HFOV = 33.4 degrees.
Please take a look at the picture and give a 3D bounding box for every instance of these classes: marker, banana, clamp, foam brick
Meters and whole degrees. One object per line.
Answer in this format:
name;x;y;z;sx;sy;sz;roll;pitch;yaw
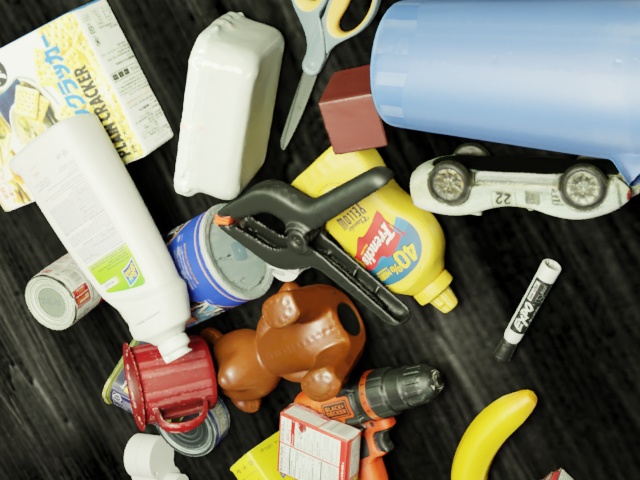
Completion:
marker;0.194;0.070;1.011;0.020;0.020;0.121;29;123;11
banana;0.172;0.226;1.090;0.070;0.037;0.198;12;119;12
clamp;-0.007;0.001;1.005;0.210;0.036;0.164;6;123;35
foam brick;0.036;-0.118;0.957;0.051;0.078;0.053;-9;117;18

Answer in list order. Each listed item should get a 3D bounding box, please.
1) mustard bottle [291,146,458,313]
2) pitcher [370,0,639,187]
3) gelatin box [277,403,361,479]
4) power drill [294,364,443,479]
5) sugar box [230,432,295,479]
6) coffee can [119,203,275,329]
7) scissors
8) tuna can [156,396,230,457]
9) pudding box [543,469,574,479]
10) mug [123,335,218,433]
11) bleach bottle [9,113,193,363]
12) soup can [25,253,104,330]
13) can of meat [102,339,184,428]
mustard bottle;0.062;-0.006;1.017;0.191;0.058;0.096;48;126;-2
pitcher;0.171;-0.146;0.863;0.243;0.149;0.145;9;133;26
gelatin box;-0.002;0.219;1.107;0.089;0.030;0.073;17;116;32
power drill;0.074;0.225;1.110;0.185;0.057;0.187;-19;92;39
sugar box;-0.013;0.294;1.160;0.176;0.093;0.048;52;125;10
coffee can;-0.132;0.034;1.108;0.141;0.102;0.103;-25;101;34
scissors;-0.017;-0.183;0.996;0.096;0.016;0.202;43;125;4
tuna can;-0.150;0.209;1.243;0.086;0.033;0.086;11;118;22
pudding box;0.255;0.294;1.047;0.113;0.089;0.039;43;124;1
mug;-0.152;0.152;1.107;0.117;0.081;0.093;-122;28;-48
bleach bottle;-0.202;0.007;1.045;0.103;0.068;0.251;-30;88;34
soup can;-0.269;0.048;1.183;0.069;0.102;0.068;11;118;21
can of meat;-0.179;0.153;1.192;0.084;0.102;0.057;25;156;11
